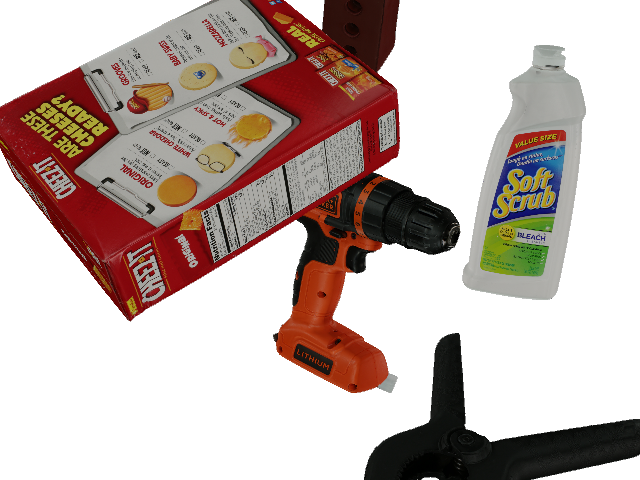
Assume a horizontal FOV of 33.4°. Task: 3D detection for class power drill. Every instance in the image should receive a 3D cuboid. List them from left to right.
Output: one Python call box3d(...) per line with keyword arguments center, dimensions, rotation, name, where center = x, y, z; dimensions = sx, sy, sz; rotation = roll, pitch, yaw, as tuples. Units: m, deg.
box3d(center=(0.031, 0.031, 0.913), dimensions=(0.185, 0.188, 0.057), rotation=(24, 26, 38), name="power drill")

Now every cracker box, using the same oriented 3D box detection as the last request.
box3d(center=(-0.080, -0.067, 0.696), dimensions=(0.213, 0.072, 0.164), rotation=(-32, 53, -18), name="cracker box")

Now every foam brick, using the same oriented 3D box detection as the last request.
box3d(center=(0.034, -0.187, 0.882), dimensions=(0.053, 0.078, 0.051), rotation=(17, 47, 13), name="foam brick")

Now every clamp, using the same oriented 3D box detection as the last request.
box3d(center=(0.089, 0.136, 0.697), dimensions=(0.209, 0.036, 0.165), rotation=(-26, 39, -34), name="clamp")

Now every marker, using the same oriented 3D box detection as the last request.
box3d(center=(0.021, 0.126, 1.104), dimensions=(0.121, 0.020, 0.020), rotation=(22, 3, 6), name="marker")

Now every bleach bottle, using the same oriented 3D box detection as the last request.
box3d(center=(0.206, -0.070, 1.072), dimensions=(0.103, 0.251, 0.068), rotation=(9, 20, 15), name="bleach bottle")
